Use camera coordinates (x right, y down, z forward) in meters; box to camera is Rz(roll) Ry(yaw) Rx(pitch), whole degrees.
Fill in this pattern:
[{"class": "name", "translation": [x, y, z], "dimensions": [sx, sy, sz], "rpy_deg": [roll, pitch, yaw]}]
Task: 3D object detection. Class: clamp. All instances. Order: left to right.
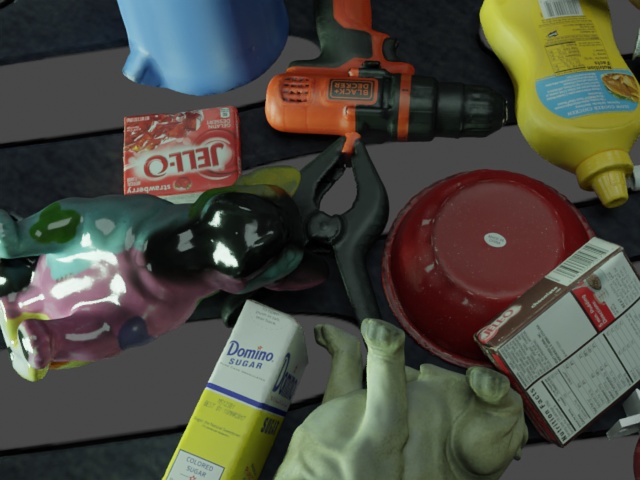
[{"class": "clamp", "translation": [-0.005, 0.001, 0.779], "dimensions": [0.120, 0.039, 0.171], "rpy_deg": [5, 65, 5]}]

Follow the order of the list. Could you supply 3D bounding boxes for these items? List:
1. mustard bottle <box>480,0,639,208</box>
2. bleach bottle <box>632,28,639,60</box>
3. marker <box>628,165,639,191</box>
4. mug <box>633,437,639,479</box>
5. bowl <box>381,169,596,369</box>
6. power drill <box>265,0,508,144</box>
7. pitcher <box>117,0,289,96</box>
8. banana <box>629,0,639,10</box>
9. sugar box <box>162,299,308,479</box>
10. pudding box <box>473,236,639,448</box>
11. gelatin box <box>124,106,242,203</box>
[{"class": "mustard bottle", "translation": [0.192, -0.111, 0.804], "dimensions": [0.096, 0.058, 0.191], "rpy_deg": [-7, 64, -14]}, {"class": "bleach bottle", "translation": [0.360, -0.128, 0.779], "dimensions": [0.251, 0.103, 0.068], "rpy_deg": [14, 34, 11]}, {"class": "marker", "translation": [0.291, -0.055, 0.793], "dimensions": [0.121, 0.020, 0.020], "rpy_deg": [-9, 65, -1]}, {"class": "mug", "translation": [0.247, 0.132, 0.632], "dimensions": [0.117, 0.081, 0.093], "rpy_deg": [2, 71, 3]}, {"class": "bowl", "translation": [0.124, 0.009, 0.756], "dimensions": [0.162, 0.055, 0.162], "rpy_deg": [-2, 65, 4]}, {"class": "power drill", "translation": [0.055, -0.163, 0.839], "dimensions": [0.184, 0.057, 0.187], "rpy_deg": [4, 65, 3]}, {"class": "pitcher", "translation": [-0.093, -0.236, 0.781], "dimensions": [0.145, 0.243, 0.149], "rpy_deg": [-1, 59, 5]}, {"class": "banana", "translation": [0.331, -0.176, 0.840], "dimensions": [0.198, 0.037, 0.069], "rpy_deg": [10, 43, 6]}, {"class": "sugar box", "translation": [-0.060, 0.136, 0.690], "dimensions": [0.048, 0.093, 0.176], "rpy_deg": [22, 69, 12]}, {"class": "pudding box", "translation": [0.171, 0.068, 0.707], "dimensions": [0.113, 0.039, 0.090], "rpy_deg": [-37, 108, -6]}, {"class": "gelatin box", "translation": [-0.104, -0.062, 0.818], "dimensions": [0.089, 0.030, 0.073], "rpy_deg": [-5, 65, 2]}]
